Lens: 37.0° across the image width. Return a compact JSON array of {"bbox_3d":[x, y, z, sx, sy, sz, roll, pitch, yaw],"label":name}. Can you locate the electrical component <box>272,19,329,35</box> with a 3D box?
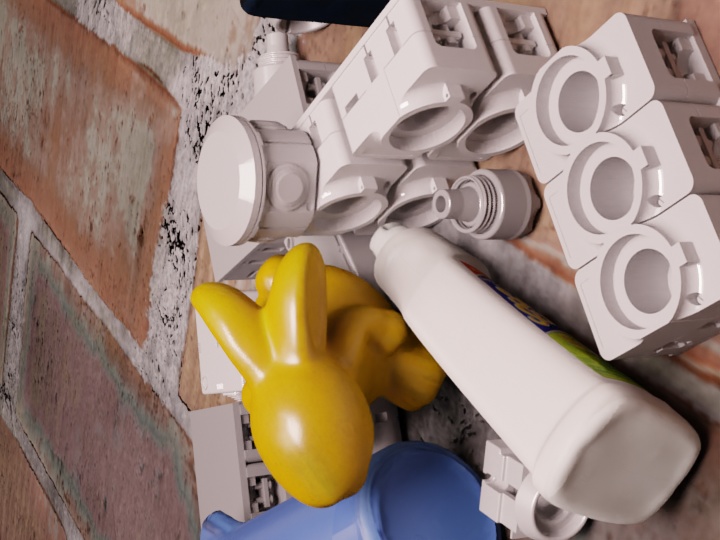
[{"bbox_3d":[-0.047,-0.213,0.828,0.055,0.055,0.047,-28,72,54],"label":"electrical component"}]

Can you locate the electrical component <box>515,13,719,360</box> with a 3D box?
[{"bbox_3d":[0.142,-0.040,0.537,0.089,0.062,0.150,-42,57,50],"label":"electrical component"}]

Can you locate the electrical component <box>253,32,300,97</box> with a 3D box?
[{"bbox_3d":[-0.065,-0.160,0.868,0.043,0.043,0.062,-14,79,57],"label":"electrical component"}]

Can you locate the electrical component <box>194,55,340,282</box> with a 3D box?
[{"bbox_3d":[-0.060,-0.073,0.848,0.186,0.060,0.105,-36,61,52],"label":"electrical component"}]

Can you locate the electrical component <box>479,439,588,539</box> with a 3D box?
[{"bbox_3d":[0.101,0.128,0.624,0.055,0.048,0.066,-156,69,-63],"label":"electrical component"}]

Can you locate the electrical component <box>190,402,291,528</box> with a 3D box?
[{"bbox_3d":[-0.091,0.187,0.908,0.089,0.062,0.150,-20,75,56],"label":"electrical component"}]

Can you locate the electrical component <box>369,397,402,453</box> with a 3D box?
[{"bbox_3d":[0.003,0.115,0.768,0.055,0.055,0.047,-22,77,55],"label":"electrical component"}]

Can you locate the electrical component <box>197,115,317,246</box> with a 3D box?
[{"bbox_3d":[-0.066,-0.055,0.670,0.080,0.051,0.080,5,96,57],"label":"electrical component"}]

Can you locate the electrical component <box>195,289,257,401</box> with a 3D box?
[{"bbox_3d":[-0.103,0.063,0.933,0.100,0.048,0.099,-14,80,57],"label":"electrical component"}]

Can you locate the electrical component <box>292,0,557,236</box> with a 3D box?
[{"bbox_3d":[0.030,-0.085,0.668,0.186,0.105,0.060,-44,56,49],"label":"electrical component"}]

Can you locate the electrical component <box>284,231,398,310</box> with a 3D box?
[{"bbox_3d":[0.000,0.000,0.766,0.061,0.061,0.096,-45,63,48],"label":"electrical component"}]

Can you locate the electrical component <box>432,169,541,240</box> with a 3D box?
[{"bbox_3d":[0.073,-0.039,0.643,0.043,0.062,0.043,4,95,57],"label":"electrical component"}]
